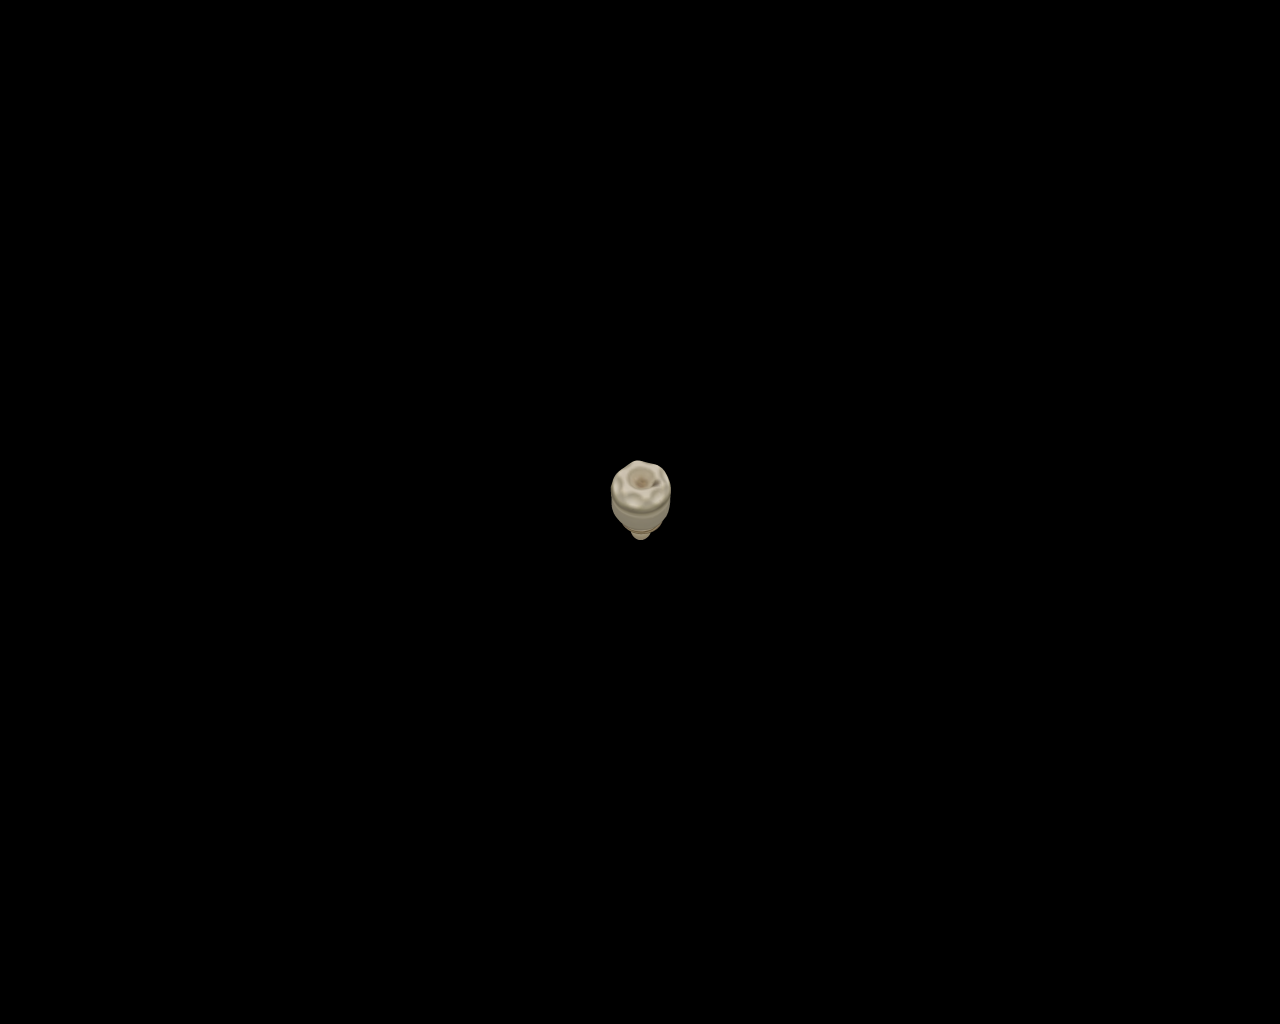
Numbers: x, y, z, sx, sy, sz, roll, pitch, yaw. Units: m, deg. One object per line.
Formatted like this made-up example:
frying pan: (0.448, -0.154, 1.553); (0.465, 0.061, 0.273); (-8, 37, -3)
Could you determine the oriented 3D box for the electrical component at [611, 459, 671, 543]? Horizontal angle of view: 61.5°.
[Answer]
electrical component: (0.001, -0.003, 0.650); (0.035, 0.035, 0.061); (0, -36, 0)
